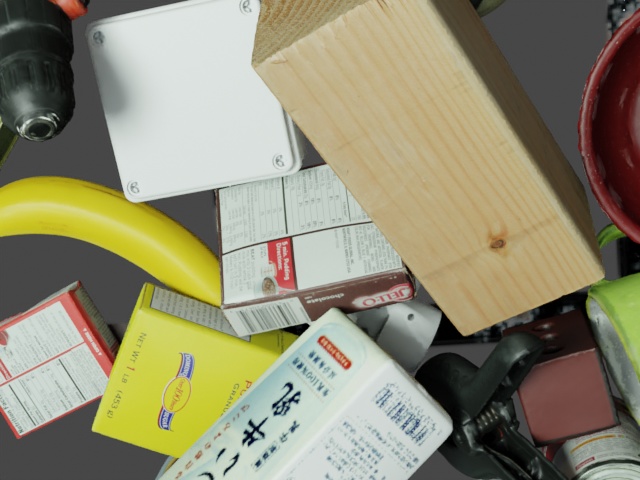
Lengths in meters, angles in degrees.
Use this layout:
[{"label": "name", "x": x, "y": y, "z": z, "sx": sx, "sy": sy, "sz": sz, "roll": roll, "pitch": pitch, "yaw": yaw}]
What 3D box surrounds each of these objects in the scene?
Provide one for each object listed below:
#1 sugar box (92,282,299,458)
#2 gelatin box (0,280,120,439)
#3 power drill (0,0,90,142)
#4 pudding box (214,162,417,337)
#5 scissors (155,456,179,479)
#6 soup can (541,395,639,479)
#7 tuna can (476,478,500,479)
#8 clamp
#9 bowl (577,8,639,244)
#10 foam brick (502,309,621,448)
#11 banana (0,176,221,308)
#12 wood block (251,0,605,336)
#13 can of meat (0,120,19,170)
[{"label": "sugar box", "x": -0.043, "y": 0.101, "z": 0.667, "sx": 0.176, "sy": 0.048, "sz": 0.093, "roll": 20, "pitch": 110, "yaw": -8}, {"label": "gelatin box", "x": -0.180, "y": 0.079, "z": 0.706, "sx": 0.089, "sy": 0.030, "sz": 0.073, "roll": -27, "pitch": 101, "yaw": 13}, {"label": "power drill", "x": -0.105, "y": -0.155, "z": 0.581, "sx": 0.188, "sy": 0.057, "sz": 0.184, "roll": -23, "pitch": 58, "yaw": 6}, {"label": "pudding box", "x": -0.004, "y": 0.001, "z": 0.635, "sx": 0.113, "sy": 0.090, "sz": 0.039, "roll": -12, "pitch": 145, "yaw": 9}, {"label": "scissors", "x": -0.119, "y": 0.202, "z": 0.736, "sx": 0.202, "sy": 0.016, "sz": 0.096, "roll": -35, "pitch": 97, "yaw": 14}, {"label": "soup can", "x": 0.171, "y": 0.142, "z": 0.640, "sx": 0.068, "sy": 0.102, "sz": 0.068, "roll": 2, "pitch": 104, "yaw": 6}, {"label": "tuna can", "x": 0.113, "y": 0.202, "z": 0.698, "sx": 0.086, "sy": 0.033, "sz": 0.086, "roll": 2, "pitch": 104, "yaw": 7}, {"label": "clamp", "x": 0.093, "y": 0.096, "z": 0.607, "sx": 0.039, "sy": 0.172, "sz": 0.120, "roll": -18, "pitch": 104, "yaw": -24}, {"label": "bowl", "x": 0.225, "y": -0.067, "z": 0.603, "sx": 0.162, "sy": 0.055, "sz": 0.162, "roll": 1, "pitch": 102, "yaw": 6}, {"label": "foam brick", "x": 0.144, "y": 0.081, "z": 0.641, "sx": 0.053, "sy": 0.078, "sz": 0.051, "roll": -17, "pitch": 101, "yaw": 9}, {"label": "banana", "x": -0.132, "y": 0.002, "z": 0.677, "sx": 0.198, "sy": 0.037, "sz": 0.070, "roll": 16, "pitch": 113, "yaw": 1}, {"label": "wood block", "x": 0.061, "y": -0.057, "z": 0.566, "sx": 0.091, "sy": 0.090, "sz": 0.206, "roll": -26, "pitch": 123, "yaw": 22}, {"label": "can of meat", "x": -0.238, "y": -0.070, "z": 0.663, "sx": 0.084, "sy": 0.057, "sz": 0.102, "roll": 32, "pitch": 106, "yaw": -5}]
